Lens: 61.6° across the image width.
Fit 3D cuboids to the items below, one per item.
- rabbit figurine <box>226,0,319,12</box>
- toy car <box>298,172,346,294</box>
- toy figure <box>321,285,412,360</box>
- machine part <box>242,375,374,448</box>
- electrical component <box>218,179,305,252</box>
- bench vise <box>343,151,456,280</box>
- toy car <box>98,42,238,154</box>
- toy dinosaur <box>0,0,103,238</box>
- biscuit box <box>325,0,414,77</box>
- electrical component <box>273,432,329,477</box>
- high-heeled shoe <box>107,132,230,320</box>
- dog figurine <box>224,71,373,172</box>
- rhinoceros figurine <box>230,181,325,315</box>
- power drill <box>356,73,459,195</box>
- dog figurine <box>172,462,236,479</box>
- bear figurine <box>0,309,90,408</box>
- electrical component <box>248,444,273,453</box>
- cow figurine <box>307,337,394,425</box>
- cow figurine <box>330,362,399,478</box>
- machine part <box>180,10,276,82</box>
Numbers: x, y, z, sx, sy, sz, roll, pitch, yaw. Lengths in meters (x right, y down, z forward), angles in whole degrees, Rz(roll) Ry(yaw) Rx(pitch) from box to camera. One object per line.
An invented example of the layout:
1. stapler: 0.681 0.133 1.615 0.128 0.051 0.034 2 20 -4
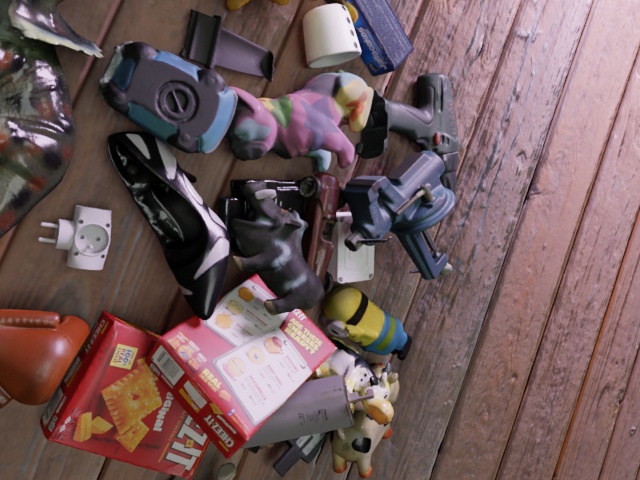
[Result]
1. rabbit figurine: -0.063 -0.372 0.740 0.162 0.173 0.121 -15 108 15
2. toy car: -0.002 -0.002 0.813 0.089 0.053 0.202 18 79 -60
3. toy figure: 0.082 0.144 0.933 0.180 0.082 0.089 28 62 -25
4. machine part: -0.040 0.252 0.792 0.243 0.079 0.079 -11 105 2
5. electrical component: -0.088 -0.035 0.811 0.134 0.058 0.114 -6 98 -33
6. bench vise: 0.145 -0.019 0.868 0.223 0.129 0.240 -51 122 -32
7. toy car: -0.196 -0.178 0.693 0.161 0.103 0.109 23 88 -18
8. toy dinosaur: -0.337 -0.133 0.592 0.192 0.131 0.404 -2 97 -31
9. biscuit box: 0.070 -0.366 0.870 0.063 0.059 0.202 -50 119 -20
10. electrical component: -0.036 0.334 0.898 0.119 0.048 0.074 -45 118 -20
11. high-heeled shoe: -0.197 -0.024 0.681 0.145 0.086 0.249 24 44 -53
12. dog figurine: -0.045 -0.191 0.792 0.219 0.109 0.191 20 86 -31
13. rhinoceros figurine: -0.062 0.012 0.733 0.112 0.073 0.190 -27 88 -1
14. power drill: 0.166 -0.179 0.946 0.207 0.086 0.231 -5 97 -29
15. dog figurine: -0.168 0.450 0.808 0.172 0.121 0.190 -9 123 1
16. bear figurine: -0.386 0.114 0.619 0.196 0.132 0.120 27 79 -14
17. electrical component: -0.097 0.290 0.859 0.078 0.045 0.102 24 79 -5
18. cow figurine: 0.059 0.228 0.881 0.098 0.168 0.068 -43 149 -38
19. cow figurine: 0.081 0.293 0.931 0.195 0.086 0.127 -41 128 -51
20. machine part: -0.126 -0.270 0.768 0.139 0.039 0.084 15 83 -32
